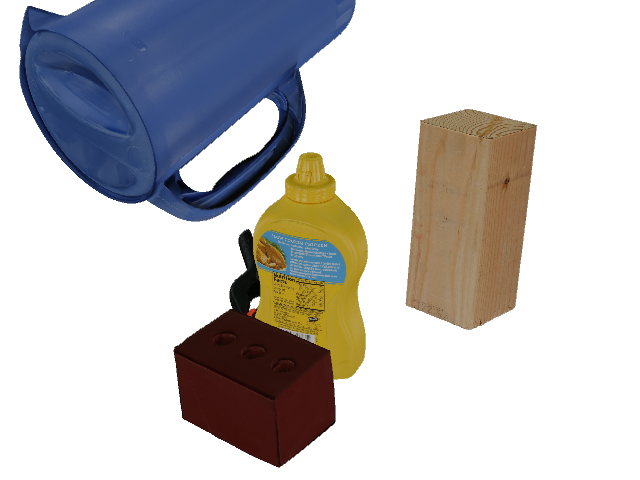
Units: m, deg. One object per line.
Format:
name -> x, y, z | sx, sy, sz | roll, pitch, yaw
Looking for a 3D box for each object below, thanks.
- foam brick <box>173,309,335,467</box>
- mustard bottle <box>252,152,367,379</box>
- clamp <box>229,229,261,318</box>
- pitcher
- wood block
foam brick -> -0.037, 0.084, 0.612 | 0.078, 0.051, 0.052 | 19, 35, 32
mustard bottle -> -0.009, 0.019, 0.888 | 0.096, 0.192, 0.058 | 11, 28, 22
clamp -> -0.049, 0.046, 1.255 | 0.120, 0.039, 0.171 | -2, 40, 10
pitcher -> -0.079, -0.134, 0.771 | 0.145, 0.149, 0.242 | 21, 48, 35
wood block -> 0.158, -0.024, 1.126 | 0.090, 0.206, 0.090 | 20, 27, 38
